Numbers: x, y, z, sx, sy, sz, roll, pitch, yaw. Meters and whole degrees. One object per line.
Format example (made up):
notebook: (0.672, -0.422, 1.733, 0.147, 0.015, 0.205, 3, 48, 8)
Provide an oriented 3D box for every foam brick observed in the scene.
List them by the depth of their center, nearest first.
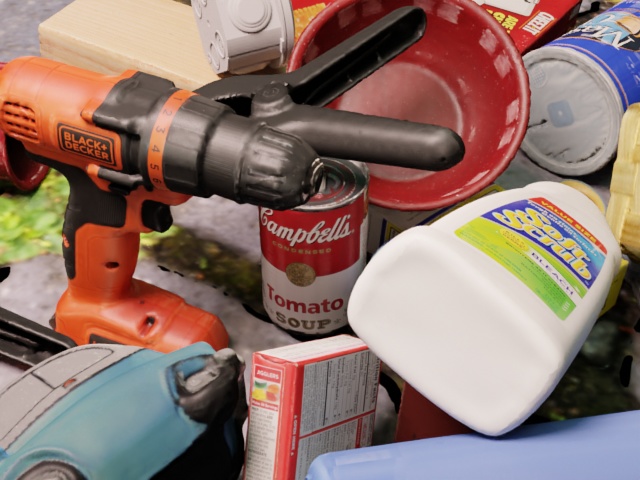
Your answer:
foam brick: (0.079, 0.090, 0.590, 0.053, 0.078, 0.051, 30, 46, 24)

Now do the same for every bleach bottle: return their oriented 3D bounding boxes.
bleach bottle: (0.107, 0.011, 0.580, 0.102, 0.068, 0.250, 40, 27, 8)

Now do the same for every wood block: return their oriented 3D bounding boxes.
wood block: (-0.096, -0.110, 0.795, 0.206, 0.090, 0.090, 21, 43, 17)

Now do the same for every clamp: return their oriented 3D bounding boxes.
clamp: (-0.218, 0.043, 0.632, 0.120, 0.039, 0.172, 4, 27, -35)
clamp: (-0.020, -0.081, 0.646, 0.210, 0.036, 0.164, -9, 38, 12)

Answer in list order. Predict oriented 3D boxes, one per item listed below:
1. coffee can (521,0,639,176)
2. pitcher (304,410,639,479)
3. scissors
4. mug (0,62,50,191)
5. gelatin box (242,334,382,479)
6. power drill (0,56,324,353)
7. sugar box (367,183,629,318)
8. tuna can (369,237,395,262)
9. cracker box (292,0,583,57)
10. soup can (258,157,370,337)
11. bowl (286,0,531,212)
coffee can: (0.227, -0.124, 0.842, 0.103, 0.103, 0.140, 34, 47, 29)
pitcher: (0.118, 0.143, 0.486, 0.242, 0.149, 0.145, -4, 42, -7)
scissors: (0.202, 0.013, 0.745, 0.096, 0.016, 0.201, 12, 40, 10)
mug: (-0.237, -0.088, 0.761, 0.081, 0.093, 0.117, 7, 14, 9)
gelatin box: (-0.003, 0.091, 0.556, 0.030, 0.073, 0.089, 10, 8, 32)
power drill: (-0.089, -0.004, 0.595, 0.184, 0.188, 0.057, 19, 40, 16)
sugar box: (0.105, 0.004, 0.721, 0.093, 0.048, 0.176, -29, 47, -34)
tuna can: (0.066, 0.037, 0.645, 0.086, 0.086, 0.033, 13, 39, 8)
cracker box: (0.096, -0.194, 0.935, 0.214, 0.072, 0.164, 28, 46, 22)
soup can: (-0.004, 0.001, 0.662, 0.068, 0.102, 0.068, 0, 38, 0)
bowl: (0.056, -0.090, 0.718, 0.162, 0.055, 0.162, 1, 75, -3)
